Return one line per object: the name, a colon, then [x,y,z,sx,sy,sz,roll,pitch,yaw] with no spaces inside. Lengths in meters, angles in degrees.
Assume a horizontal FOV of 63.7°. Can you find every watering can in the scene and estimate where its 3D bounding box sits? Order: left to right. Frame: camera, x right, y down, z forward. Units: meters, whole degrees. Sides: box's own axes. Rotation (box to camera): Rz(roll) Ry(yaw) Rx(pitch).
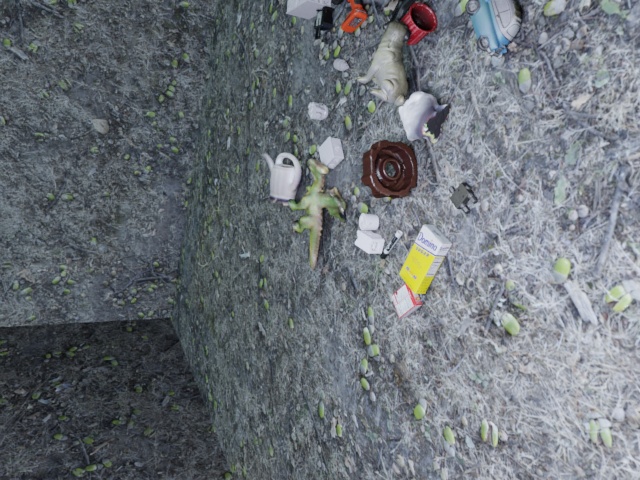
watering can: [-0.170,-0.263,2.195,0.350,0.104,0.223,23,108,58]

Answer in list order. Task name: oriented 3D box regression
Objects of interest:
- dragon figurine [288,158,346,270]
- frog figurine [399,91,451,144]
dragon figurine: [0.006,-0.095,1.891,0.241,0.123,0.410,-9,94,54]
frog figurine: [0.264,-0.347,1.429,0.162,0.124,0.134,39,142,41]
